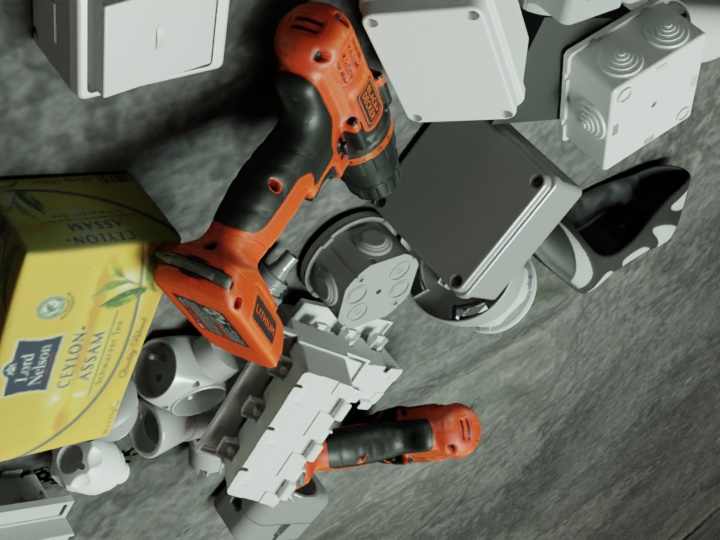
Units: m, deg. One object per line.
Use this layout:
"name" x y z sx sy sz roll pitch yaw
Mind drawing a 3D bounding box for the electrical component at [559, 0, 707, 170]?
"electrical component" 0.189 -0.128 0.749 0.100 0.048 0.099 -32 148 -14

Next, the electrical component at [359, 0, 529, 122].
"electrical component" 0.053 -0.142 0.642 0.113 0.078 0.057 55 40 -57

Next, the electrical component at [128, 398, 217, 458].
"electrical component" -0.137 0.113 0.811 0.065 0.044 0.044 -8 136 -48

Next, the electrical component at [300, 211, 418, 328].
"electrical component" 0.000 0.000 0.806 0.080 0.051 0.080 -28 147 -20

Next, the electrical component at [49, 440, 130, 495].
"electrical component" -0.193 0.143 0.785 0.043 0.043 0.062 -43 150 4

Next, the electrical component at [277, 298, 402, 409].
"electrical component" -0.025 0.070 0.856 0.078 0.063 0.121 -51 147 16

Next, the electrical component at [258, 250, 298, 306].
"electrical component" -0.068 0.011 0.763 0.061 0.035 0.035 -48 148 7

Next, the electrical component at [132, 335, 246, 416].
"electrical component" -0.109 0.066 0.769 0.079 0.044 0.077 -36 152 22

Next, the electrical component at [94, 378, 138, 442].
"electrical component" -0.176 0.099 0.749 0.048 0.048 0.062 -29 155 -18

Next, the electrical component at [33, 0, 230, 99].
"electrical component" -0.104 -0.129 0.524 0.096 0.061 0.061 -20 143 -31

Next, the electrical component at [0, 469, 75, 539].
"electrical component" -0.268 0.179 0.730 0.121 0.063 0.078 2 129 -48

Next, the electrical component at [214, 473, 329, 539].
"electrical component" -0.077 0.207 0.979 0.059 0.053 0.095 -51 147 16

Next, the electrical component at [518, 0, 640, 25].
"electrical component" 0.159 -0.213 0.673 0.150 0.089 0.061 -24 145 -26

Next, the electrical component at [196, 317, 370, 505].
"electrical component" -0.054 0.104 0.766 0.079 0.063 0.121 21 116 -25

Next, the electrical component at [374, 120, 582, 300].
"electrical component" 0.083 -0.052 0.775 0.108 0.108 0.056 -53 149 19

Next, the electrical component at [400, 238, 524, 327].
"electrical component" 0.080 -0.005 0.844 0.099 0.099 0.064 -44 155 6

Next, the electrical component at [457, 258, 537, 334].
"electrical component" 0.103 0.010 0.903 0.080 0.080 0.051 -48 143 12

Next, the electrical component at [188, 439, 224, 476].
"electrical component" -0.120 0.140 0.864 0.040 0.040 0.046 -21 149 -29

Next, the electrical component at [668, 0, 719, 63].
"electrical component" 0.260 -0.180 0.867 0.077 0.043 0.079 -10 137 -41
